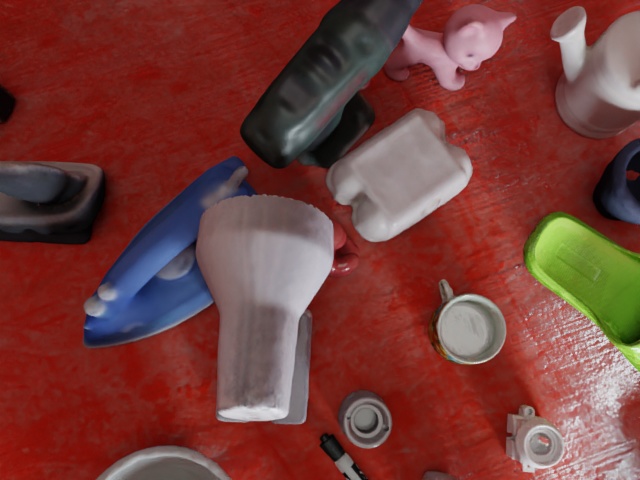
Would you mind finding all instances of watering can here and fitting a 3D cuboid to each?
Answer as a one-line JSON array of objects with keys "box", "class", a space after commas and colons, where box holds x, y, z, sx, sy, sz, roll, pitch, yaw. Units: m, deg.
[{"box": [0.324, -0.184, 0.593, 0.173, 0.194, 0.101, 1, 81, -2], "class": "watering can"}]

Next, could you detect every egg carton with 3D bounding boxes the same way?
[{"box": [0.088, -0.070, 0.630, 0.150, 0.069, 0.107, -36, 84, -7], "class": "egg carton"}]

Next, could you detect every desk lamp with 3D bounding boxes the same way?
[{"box": [-0.050, 0.078, 0.528, 0.118, 0.213, 0.203, 2, 81, -1], "class": "desk lamp"}]

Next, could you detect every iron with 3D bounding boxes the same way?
[{"box": [-0.153, 0.020, 0.570, 0.258, 0.141, 0.118, -42, 84, -8], "class": "iron"}]

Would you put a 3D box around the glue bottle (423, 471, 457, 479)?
[{"box": [0.123, 0.269, 0.523, 0.037, 0.173, 0.078, 10, 81, 0], "class": "glue bottle"}]

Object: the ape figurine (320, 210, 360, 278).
[{"box": [0.006, 0.002, 0.604, 0.076, 0.092, 0.078, -15, 81, -4], "class": "ape figurine"}]

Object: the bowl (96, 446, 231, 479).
[{"box": [-0.148, 0.283, 0.562, 0.167, 0.074, 0.167, 0, 81, -2], "class": "bowl"}]

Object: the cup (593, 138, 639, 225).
[{"box": [0.353, -0.062, 0.624, 0.118, 0.095, 0.091, -27, 82, -6], "class": "cup"}]

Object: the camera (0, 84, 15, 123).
[{"box": [-0.431, -0.137, 0.607, 0.143, 0.101, 0.137, 17, 81, 1], "class": "camera"}]

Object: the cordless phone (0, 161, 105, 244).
[{"box": [-0.304, -0.054, 0.555, 0.147, 0.185, 0.094, -2, 81, -2], "class": "cordless phone"}]

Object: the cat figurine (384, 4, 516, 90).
[{"box": [0.143, -0.222, 0.631, 0.128, 0.117, 0.067, 7, 81, 0], "class": "cat figurine"}]

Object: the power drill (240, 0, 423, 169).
[{"box": [0.018, -0.155, 0.571, 0.075, 0.208, 0.230, 41, 82, 5], "class": "power drill"}]
